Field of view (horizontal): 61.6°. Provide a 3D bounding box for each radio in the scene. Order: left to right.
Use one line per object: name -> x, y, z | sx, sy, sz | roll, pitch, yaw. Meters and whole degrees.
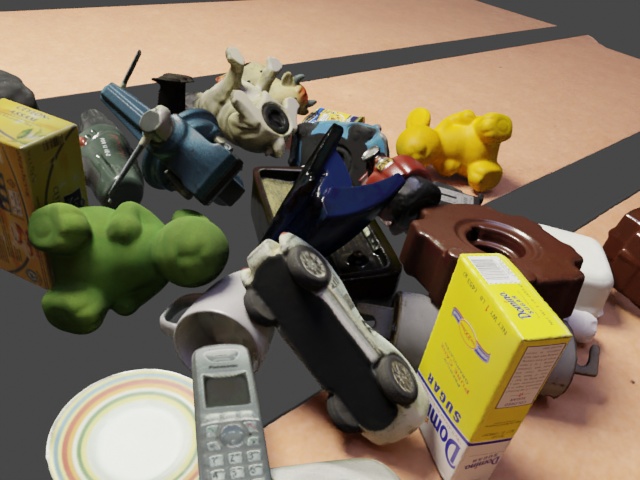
radio -> -0.001, -0.002, 0.634 | 0.131, 0.073, 0.230 | -3, 39, -16

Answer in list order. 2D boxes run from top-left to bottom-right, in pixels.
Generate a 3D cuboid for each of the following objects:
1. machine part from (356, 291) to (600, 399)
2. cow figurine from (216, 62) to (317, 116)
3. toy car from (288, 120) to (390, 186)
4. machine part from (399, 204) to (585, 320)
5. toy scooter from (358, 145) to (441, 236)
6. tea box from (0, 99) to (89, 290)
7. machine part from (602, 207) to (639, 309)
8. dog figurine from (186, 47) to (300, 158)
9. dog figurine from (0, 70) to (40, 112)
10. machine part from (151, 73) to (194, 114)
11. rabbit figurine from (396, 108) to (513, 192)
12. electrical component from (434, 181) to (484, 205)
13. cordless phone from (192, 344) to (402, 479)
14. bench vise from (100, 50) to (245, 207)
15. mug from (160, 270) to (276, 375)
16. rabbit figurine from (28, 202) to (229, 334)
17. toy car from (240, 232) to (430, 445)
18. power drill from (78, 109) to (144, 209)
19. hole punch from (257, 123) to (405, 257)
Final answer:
machine part -> 0.152, 0.101, 0.527 | 0.243, 0.079, 0.079 | 11, 35, 0
cow figurine -> -0.090, -0.242, 0.907 | 0.127, 0.085, 0.195 | -33, 43, -1
toy car -> 0.038, -0.122, 0.799 | 0.162, 0.109, 0.103 | 14, 17, 28
machine part -> 0.173, 0.018, 0.546 | 0.179, 0.056, 0.179 | 8, 27, -4
toy scooter -> 0.091, -0.062, 0.660 | 0.075, 0.183, 0.135 | -36, 64, 3
tea box -> -0.293, -0.043, 0.540 | 0.098, 0.169, 0.068 | 22, 39, 14
machine part -> 0.473, 0.042, 0.666 | 0.201, 0.087, 0.201 | -12, 44, -35
dog figurine -> -0.135, -0.170, 0.812 | 0.121, 0.190, 0.172 | 9, 62, -42
dog figurine -> -0.496, -0.138, 0.685 | 0.192, 0.108, 0.219 | 14, 40, 2
machine part -> -0.206, -0.167, 0.758 | 0.039, 0.138, 0.084 | 23, 38, 19
rabbit figurine -> 0.194, -0.158, 0.861 | 0.173, 0.121, 0.163 | -9, 35, -24
electrical component -> 0.167, -0.046, 0.761 | 0.119, 0.047, 0.075 | 19, 36, 10
cordless phone -> -0.027, 0.151, 0.398 | 0.147, 0.088, 0.184 | -2, 39, -16
bench vise -> -0.190, -0.124, 0.650 | 0.241, 0.129, 0.223 | 40, 9, 17
mug -> -0.089, 0.074, 0.516 | 0.110, 0.080, 0.107 | 3, 24, 17
rabbit figurine -> -0.160, 0.021, 0.524 | 0.170, 0.121, 0.159 | -3, 2, 19
toy car -> 0.010, 0.083, 0.457 | 0.202, 0.073, 0.056 | 51, 27, 5
power drill -> -0.346, -0.100, 0.697 | 0.207, 0.085, 0.232 | -12, 43, -39
hole punch -> 0.008, -0.028, 0.510 | 0.092, 0.142, 0.116 | 37, 53, -7
